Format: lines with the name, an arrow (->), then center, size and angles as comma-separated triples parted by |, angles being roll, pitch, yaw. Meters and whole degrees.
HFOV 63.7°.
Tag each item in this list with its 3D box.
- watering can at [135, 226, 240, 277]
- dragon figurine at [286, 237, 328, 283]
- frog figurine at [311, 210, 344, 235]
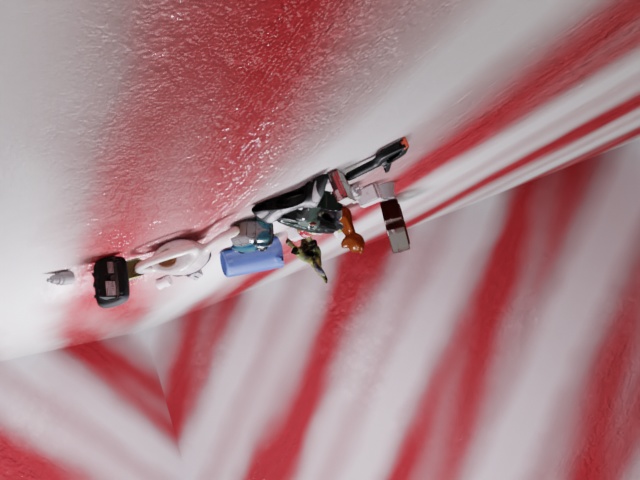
watering can -> -0.394, 0.041, 1.603 | 0.347, 0.105, 0.223 | -19, 173, 1
dragon figurine -> -0.019, 0.095, 2.240 | 0.122, 0.418, 0.238 | -35, 131, 2
frog figurine -> 0.006, -0.092, 1.823 | 0.137, 0.121, 0.162 | -29, -153, 2
